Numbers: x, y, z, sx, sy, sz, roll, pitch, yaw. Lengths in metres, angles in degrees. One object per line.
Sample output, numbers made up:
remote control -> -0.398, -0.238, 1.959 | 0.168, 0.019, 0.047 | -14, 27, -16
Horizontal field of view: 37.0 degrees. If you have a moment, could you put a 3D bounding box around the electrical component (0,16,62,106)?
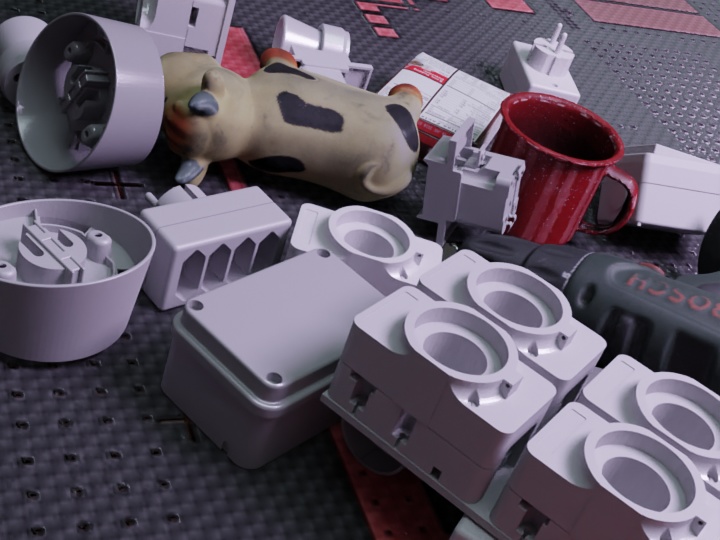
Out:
electrical component -> -0.224, -0.140, 0.730 | 0.045, 0.045, 0.055 | -1, 41, -27

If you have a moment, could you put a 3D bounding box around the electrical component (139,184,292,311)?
electrical component -> -0.099, -0.025, 0.637 | 0.083, 0.047, 0.076 | -16, 49, -40

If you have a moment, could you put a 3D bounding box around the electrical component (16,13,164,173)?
electrical component -> -0.168, -0.110, 0.678 | 0.064, 0.099, 0.099 | -3, 41, -38

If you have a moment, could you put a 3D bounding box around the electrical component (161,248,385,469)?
electrical component -> -0.038, 0.043, 0.568 | 0.078, 0.057, 0.113 | 39, 40, 25

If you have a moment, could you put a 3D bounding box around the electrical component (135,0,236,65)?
electrical component -> -0.120, -0.224, 0.770 | 0.060, 0.186, 0.105 | 9, 37, -16

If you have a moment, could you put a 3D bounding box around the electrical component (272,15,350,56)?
electrical component -> -0.040, -0.179, 0.871 | 0.055, 0.045, 0.045 | 9, 37, -16

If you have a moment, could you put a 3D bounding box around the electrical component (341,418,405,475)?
electrical component -> 0.032, 0.072, 0.575 | 0.043, 0.043, 0.081 | 37, 39, 22

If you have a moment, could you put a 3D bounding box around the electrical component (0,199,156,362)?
electrical component -> -0.161, -0.001, 0.560 | 0.099, 0.064, 0.099 | 13, 36, -10

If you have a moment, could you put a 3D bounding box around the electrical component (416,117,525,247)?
electrical component -> 0.077, -0.057, 0.731 | 0.064, 0.081, 0.042 | 15, 35, 16

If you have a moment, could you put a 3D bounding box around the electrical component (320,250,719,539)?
electrical component -> 0.090, 0.072, 0.505 | 0.186, 0.060, 0.105 | 35, 38, 21

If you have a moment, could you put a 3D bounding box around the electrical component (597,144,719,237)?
electrical component -> 0.238, -0.058, 0.813 | 0.096, 0.061, 0.062 | 7, 2, -17

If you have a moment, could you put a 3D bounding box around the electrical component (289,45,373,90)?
electrical component -> -0.030, -0.136, 0.822 | 0.081, 0.042, 0.063 | 3, 41, -22

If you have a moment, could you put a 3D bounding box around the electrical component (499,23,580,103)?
electrical component -> 0.163, -0.178, 0.942 | 0.047, 0.075, 0.083 | 10, 36, -13

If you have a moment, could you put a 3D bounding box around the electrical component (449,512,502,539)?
electrical component -> 0.083, 0.138, 0.509 | 0.077, 0.047, 0.066 | 30, 36, 14

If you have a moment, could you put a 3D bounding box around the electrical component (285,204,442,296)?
electrical component -> 0.000, 0.000, 0.644 | 0.089, 0.055, 0.050 | 17, 35, -4
